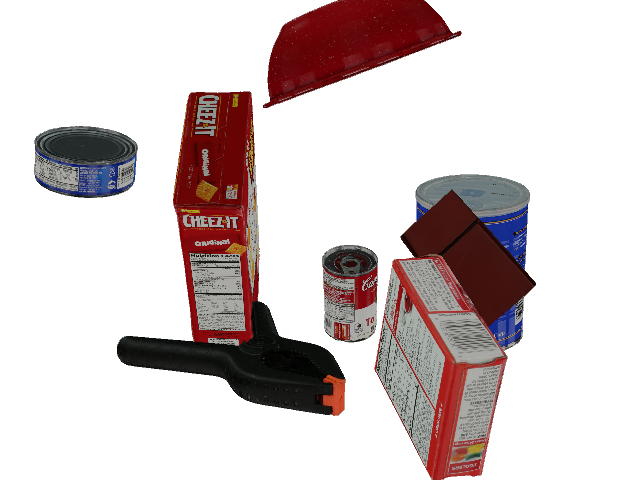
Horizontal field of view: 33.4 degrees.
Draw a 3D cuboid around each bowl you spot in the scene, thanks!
[{"bbox_3d":[0.022,-0.154,0.815,0.162,0.055,0.162,-20,7,2],"label":"bowl"}]

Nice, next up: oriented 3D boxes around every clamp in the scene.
[{"bbox_3d":[-0.049,0.099,0.923,0.210,0.036,0.164,14,22,38],"label":"clamp"}]

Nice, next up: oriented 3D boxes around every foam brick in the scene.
[{"bbox_3d":[0.105,0.014,0.759,0.078,0.051,0.053,44,8,-31],"label":"foam brick"}]

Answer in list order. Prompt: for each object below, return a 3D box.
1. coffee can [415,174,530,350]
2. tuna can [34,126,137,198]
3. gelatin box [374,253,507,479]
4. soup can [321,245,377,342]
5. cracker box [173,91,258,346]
[{"bbox_3d":[0.139,0.020,0.988,0.103,0.140,0.103,-1,21,0],"label":"coffee can"},{"bbox_3d":[-0.199,-0.067,0.907,0.086,0.034,0.086,7,24,-3],"label":"tuna can"},{"bbox_3d":[0.057,0.060,0.526,0.030,0.073,0.089,-4,33,-16],"label":"gelatin box"},{"bbox_3d":[0.036,0.066,1.314,0.068,0.102,0.068,-1,31,0],"label":"soup can"},{"bbox_3d":[-0.102,-0.018,1.082,0.072,0.164,0.214,0,-42,0],"label":"cracker box"}]
